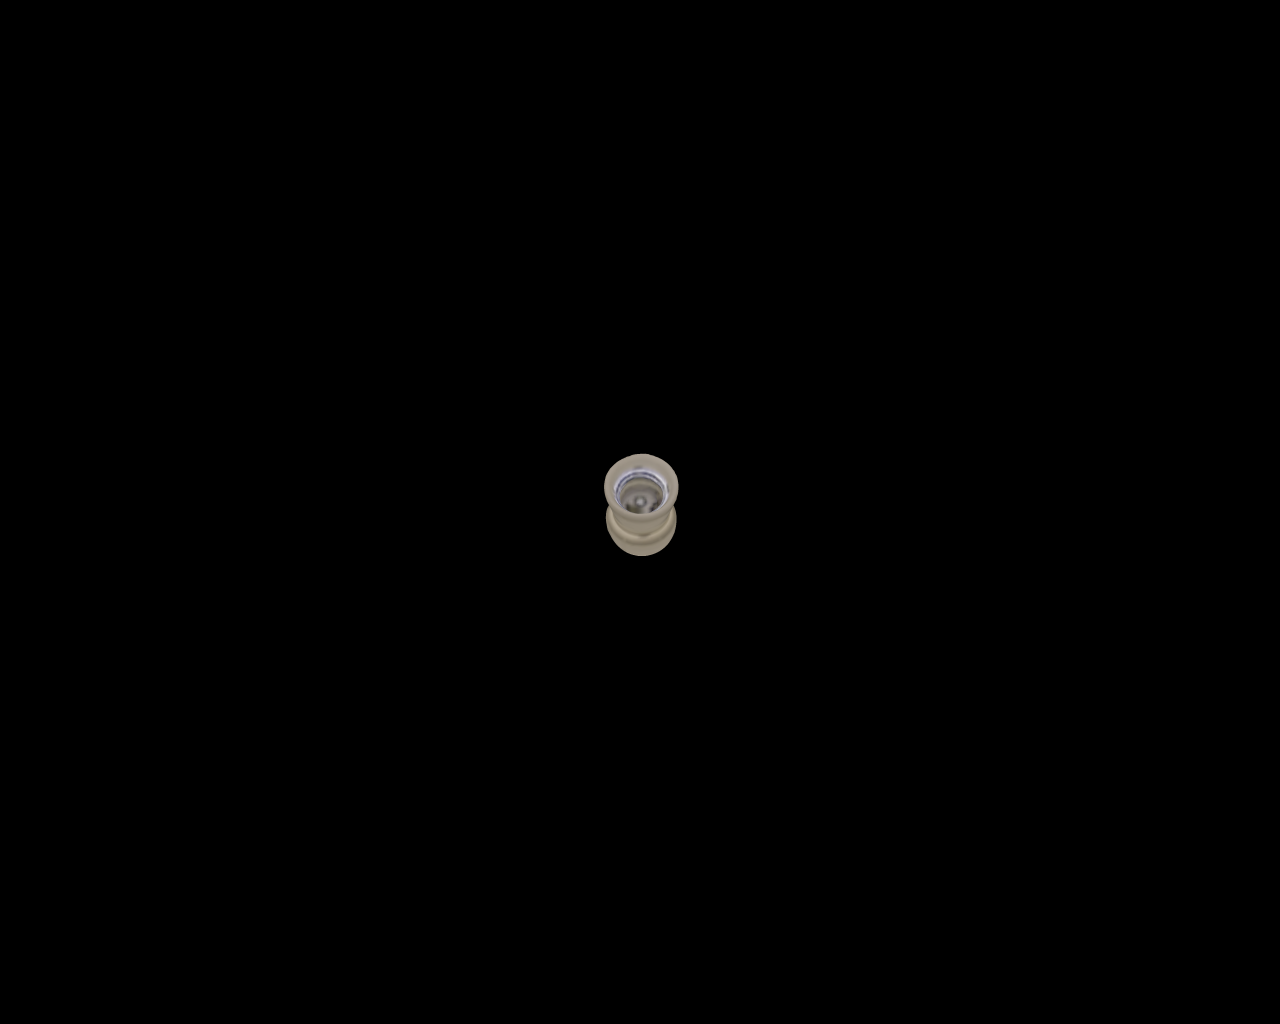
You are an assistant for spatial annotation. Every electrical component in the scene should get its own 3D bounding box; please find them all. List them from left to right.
[{"bbox_3d":[0.001,-0.003,0.650,0.045,0.045,0.055,0,-30,0],"label":"electrical component"}]
